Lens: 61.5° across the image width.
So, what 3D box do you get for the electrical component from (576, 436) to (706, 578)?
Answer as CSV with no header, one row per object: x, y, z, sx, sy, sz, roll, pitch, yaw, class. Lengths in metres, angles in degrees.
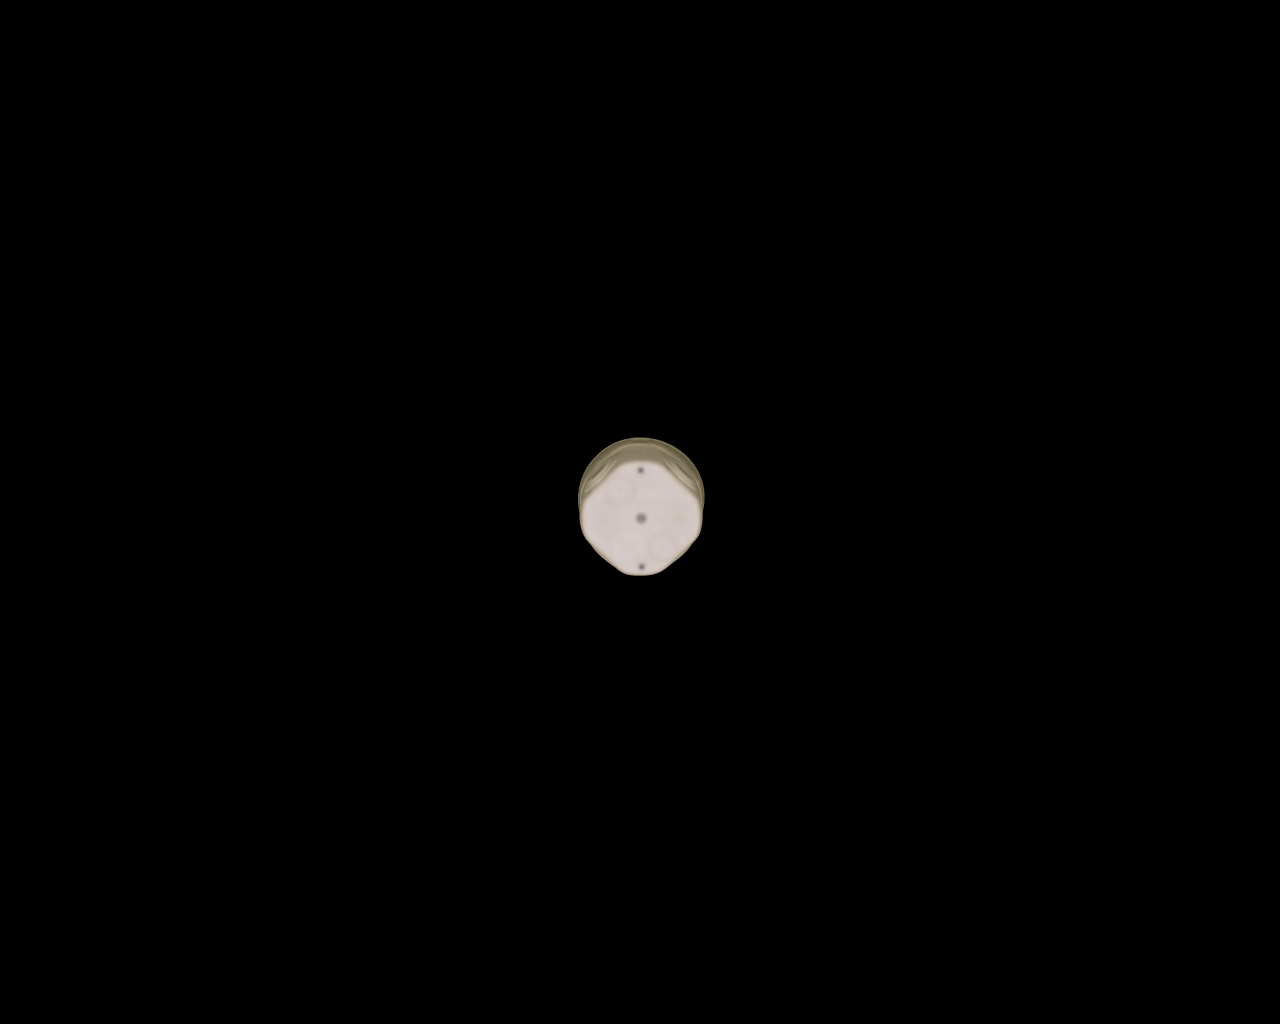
0.001,-0.003,0.650,0.080,0.080,0.051,0,16,0,electrical component
